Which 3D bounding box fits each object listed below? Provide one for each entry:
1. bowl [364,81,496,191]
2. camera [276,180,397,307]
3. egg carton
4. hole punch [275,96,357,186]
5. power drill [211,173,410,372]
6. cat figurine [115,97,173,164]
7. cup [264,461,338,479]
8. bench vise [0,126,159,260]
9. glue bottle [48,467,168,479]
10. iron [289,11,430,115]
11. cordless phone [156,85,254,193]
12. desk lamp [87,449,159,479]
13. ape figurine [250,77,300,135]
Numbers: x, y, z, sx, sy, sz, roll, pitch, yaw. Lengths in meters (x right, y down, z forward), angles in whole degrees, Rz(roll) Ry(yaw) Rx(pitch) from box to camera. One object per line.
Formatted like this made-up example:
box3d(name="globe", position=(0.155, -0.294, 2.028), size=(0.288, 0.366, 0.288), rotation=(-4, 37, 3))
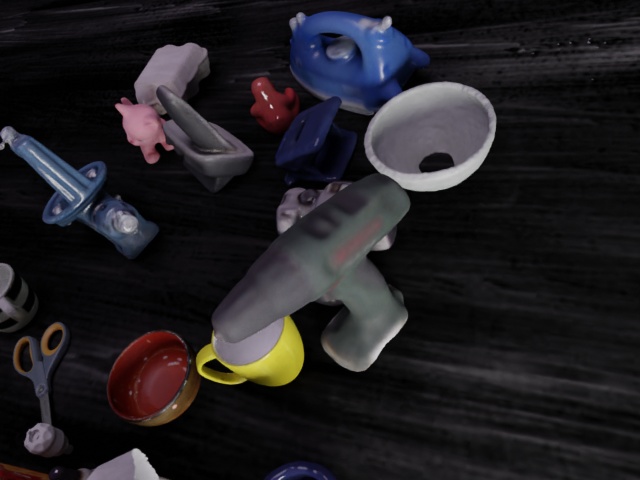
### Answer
box3d(name="bowl", position=(0.146, -0.121, 0.742), size=(0.167, 0.075, 0.167), rotation=(-11, 53, 16))
box3d(name="camera", position=(0.006, 0.002, 0.697), size=(0.142, 0.101, 0.137), rotation=(4, 58, 25))
box3d(name="egg carton", position=(-0.268, -0.294, 1.044), size=(0.107, 0.070, 0.150), rotation=(5, 59, 26))
box3d(name="hole punch", position=(-0.013, -0.141, 0.814), size=(0.100, 0.091, 0.109), rotation=(6, 59, 26))
box3d(name="power drill", position=(0.015, 0.051, 0.589), size=(0.075, 0.209, 0.230), rotation=(30, 72, 36))
box3d(name="cat figurine", position=(-0.298, -0.195, 0.955), size=(0.067, 0.118, 0.127), rotation=(-37, 51, -4))
box3d(name="cup", position=(0.000, 0.268, 0.516), size=(0.091, 0.095, 0.117), rotation=(-33, 50, -2))
box3d(name="bench vise", position=(-0.338, -0.078, 0.823), size=(0.206, 0.220, 0.121), rotation=(6, 59, 26))
box3d(name="glue bottle", position=(-0.202, 0.249, 0.563), size=(0.078, 0.174, 0.037), rotation=(-21, 51, 9))
box3d(name="iron", position=(0.028, -0.290, 0.869), size=(0.257, 0.142, 0.119), rotation=(22, 67, 33))
box3d(name="cordless phone", position=(-0.191, -0.173, 0.851), size=(0.094, 0.185, 0.147), rotation=(-45, 52, -11))
box3d(name="desk lamp", position=(-0.188, 0.295, 0.499), size=(0.203, 0.214, 0.117), rotation=(-34, 50, -3))
box3d(name="ape figurine", position=(-0.076, -0.216, 0.892), size=(0.077, 0.092, 0.076), rotation=(-12, 53, 15))
